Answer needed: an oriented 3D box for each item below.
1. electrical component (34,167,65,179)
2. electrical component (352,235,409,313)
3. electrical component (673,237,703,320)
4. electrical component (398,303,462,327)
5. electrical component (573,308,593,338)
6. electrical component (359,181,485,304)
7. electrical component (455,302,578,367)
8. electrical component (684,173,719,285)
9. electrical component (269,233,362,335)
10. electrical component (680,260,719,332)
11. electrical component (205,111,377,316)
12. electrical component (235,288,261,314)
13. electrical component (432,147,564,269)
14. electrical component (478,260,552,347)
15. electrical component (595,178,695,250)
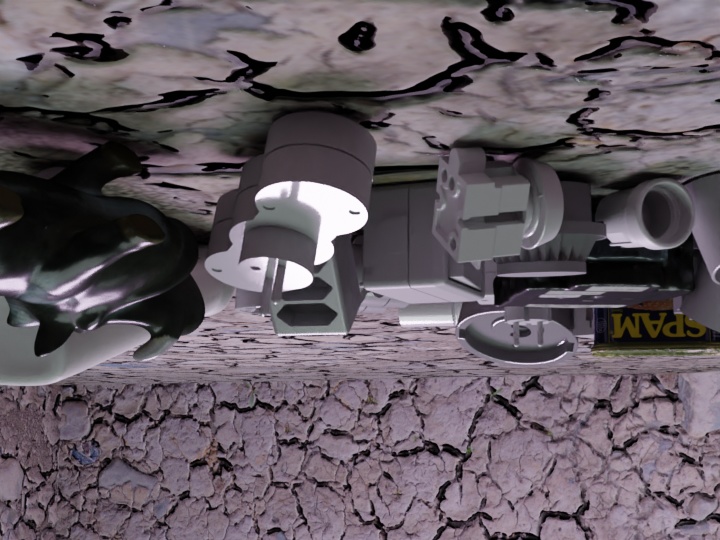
[{"bbox_3d":[-0.170,-0.032,0.606,0.045,0.045,0.055,3,170,-20],"label":"electrical component"},{"bbox_3d":[0.000,0.000,0.784,0.074,0.052,0.138,4,171,-21],"label":"electrical component"},{"bbox_3d":[0.280,0.001,0.746,0.121,0.063,0.078,-1,171,7],"label":"electrical component"},{"bbox_3d":[0.080,0.032,1.020,0.081,0.043,0.043,-2,171,12],"label":"electrical component"},{"bbox_3d":[0.263,0.030,0.940,0.089,0.061,0.150,-8,168,42],"label":"electrical component"},{"bbox_3d":[0.046,-0.014,0.660,0.061,0.061,0.096,-3,171,23],"label":"electrical component"},{"bbox_3d":[0.142,0.036,0.960,0.108,0.060,0.108,9,151,5],"label":"electrical component"},{"bbox_3d":[0.240,-0.030,0.620,0.099,0.064,0.099,-9,160,-3],"label":"electrical component"},{"bbox_3d":[-0.027,-0.015,0.648,0.047,0.083,0.075,-2,-151,15],"label":"electrical component"},{"bbox_3d":[0.243,-0.002,0.692,0.043,0.081,0.043,20,-165,-5],"label":"electrical component"},{"bbox_3d":[-0.039,-0.014,0.528,0.052,0.073,0.138,16,155,-18],"label":"electrical component"},{"bbox_3d":[-0.073,0.010,0.867,0.055,0.047,0.055,0,171,0],"label":"electrical component"},{"bbox_3d":[0.072,-0.033,0.560,0.055,0.066,0.048,-5,-151,-17],"label":"electrical component"},{"bbox_3d":[0.134,0.023,0.858,0.083,0.075,0.047,-2,170,12],"label":"electrical component"},{"bbox_3d":[0.164,-0.031,0.623,0.040,0.040,0.046,4,176,-21],"label":"electrical component"}]
